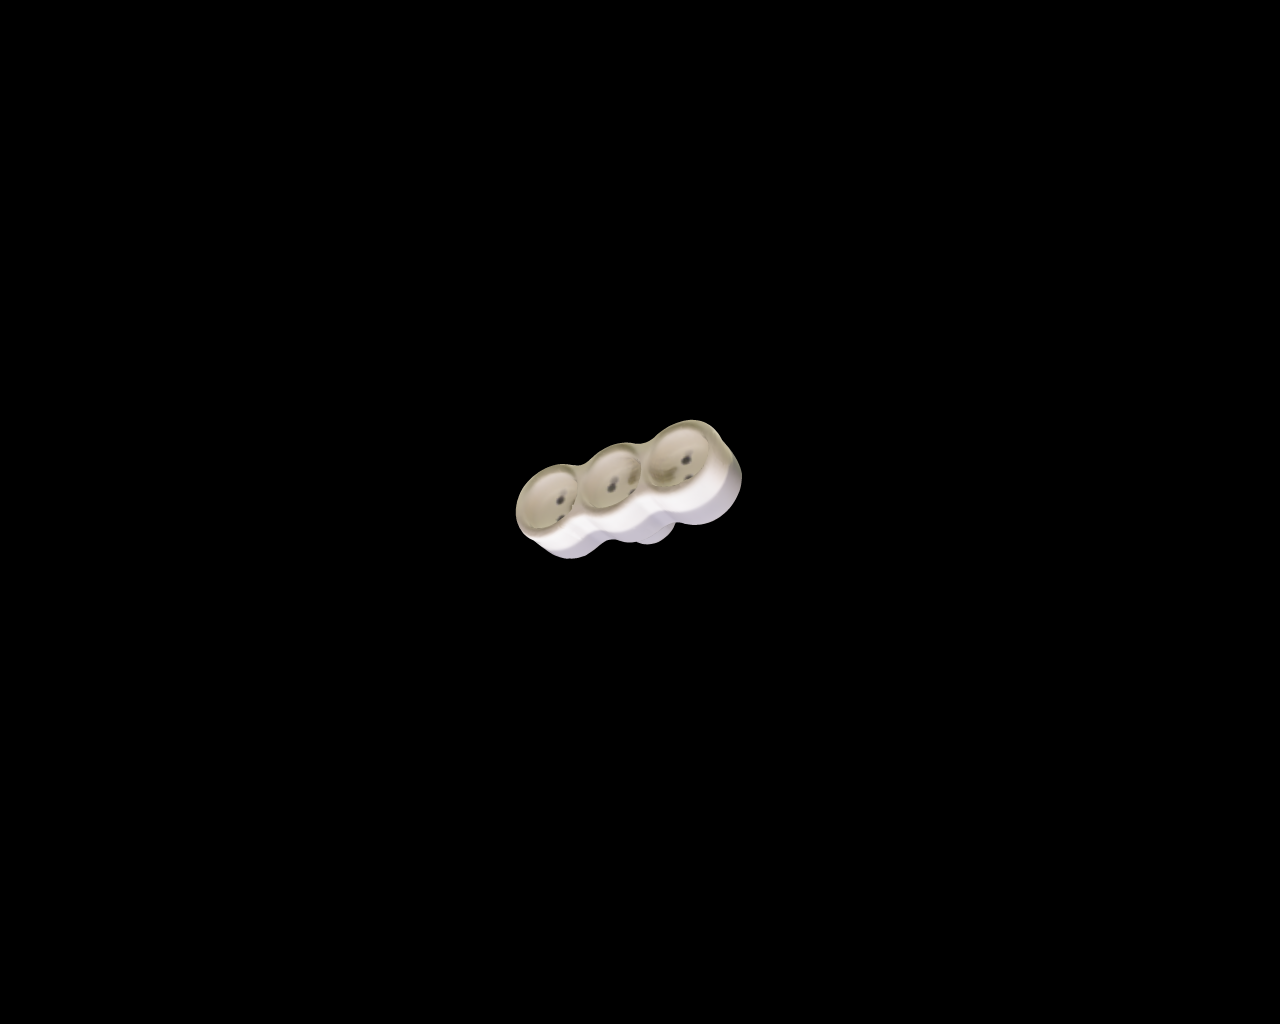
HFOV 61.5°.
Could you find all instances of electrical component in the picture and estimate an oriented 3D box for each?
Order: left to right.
[{"bbox_3d":[0.001,-0.003,0.650,0.138,0.052,0.073,-17,-36,24],"label":"electrical component"}]
